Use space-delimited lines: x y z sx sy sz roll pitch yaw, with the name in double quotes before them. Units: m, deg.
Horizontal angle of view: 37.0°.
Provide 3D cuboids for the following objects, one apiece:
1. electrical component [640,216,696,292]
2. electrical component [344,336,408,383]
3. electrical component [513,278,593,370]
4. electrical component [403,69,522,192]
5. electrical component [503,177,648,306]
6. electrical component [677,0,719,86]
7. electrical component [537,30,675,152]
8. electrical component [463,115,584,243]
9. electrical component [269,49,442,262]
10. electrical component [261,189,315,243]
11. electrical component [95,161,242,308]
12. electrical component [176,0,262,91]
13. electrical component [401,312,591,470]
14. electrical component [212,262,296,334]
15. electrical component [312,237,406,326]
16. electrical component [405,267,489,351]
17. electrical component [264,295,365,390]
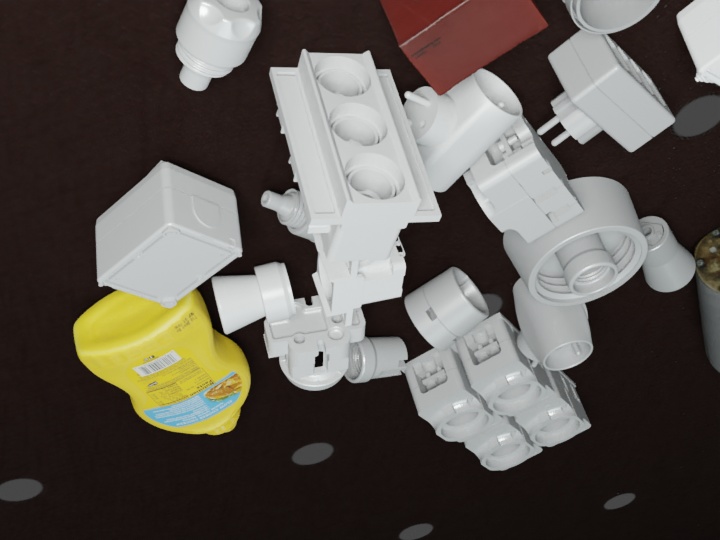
"electrical component" 0.250 -0.016 0.900 0.044 0.044 0.065 -30 138 16
"electrical component" 0.012 0.075 0.921 0.046 0.040 0.040 -2 141 -31
"electrical component" 0.158 0.052 0.919 0.044 0.077 0.079 -4 143 -19
"electrical component" 0.053 -0.097 0.708 0.079 0.043 0.077 16 132 -37
"electrical component" 0.174 -0.015 0.851 0.108 0.060 0.108 -11 143 -9
"electrical component" 0.256 -0.160 0.702 0.062 0.061 0.096 15 141 -37
"electrical component" 0.156 -0.111 0.729 0.076 0.047 0.083 -37 140 25
"electrical component" 0.113 -0.064 0.770 0.056 0.050 0.089 -31 142 17
"electrical component" -0.008 -0.069 0.654 0.079 0.121 0.063 -3 144 -19
"electrical component" -0.041 -0.041 0.750 0.061 0.035 0.035 19 130 -36
"electrical component" -0.133 -0.022 0.720 0.096 0.061 0.062 -34 142 33
"electrical component" -0.084 -0.129 0.609 0.043 0.043 0.062 7 138 -30
"electrical component" 0.134 0.124 1.017 0.105 0.060 0.186 -30 142 17
"electrical component" -0.079 0.020 0.805 0.055 0.045 0.045 -14 144 -6
"electrical component" 0.000 0.000 0.815 0.064 0.042 0.081 -12 144 -14
"electrical component" 0.072 0.030 0.875 0.047 0.055 0.055 -37 140 19
"electrical component" -0.037 0.060 0.865 0.078 0.058 0.057 -9 140 -11
